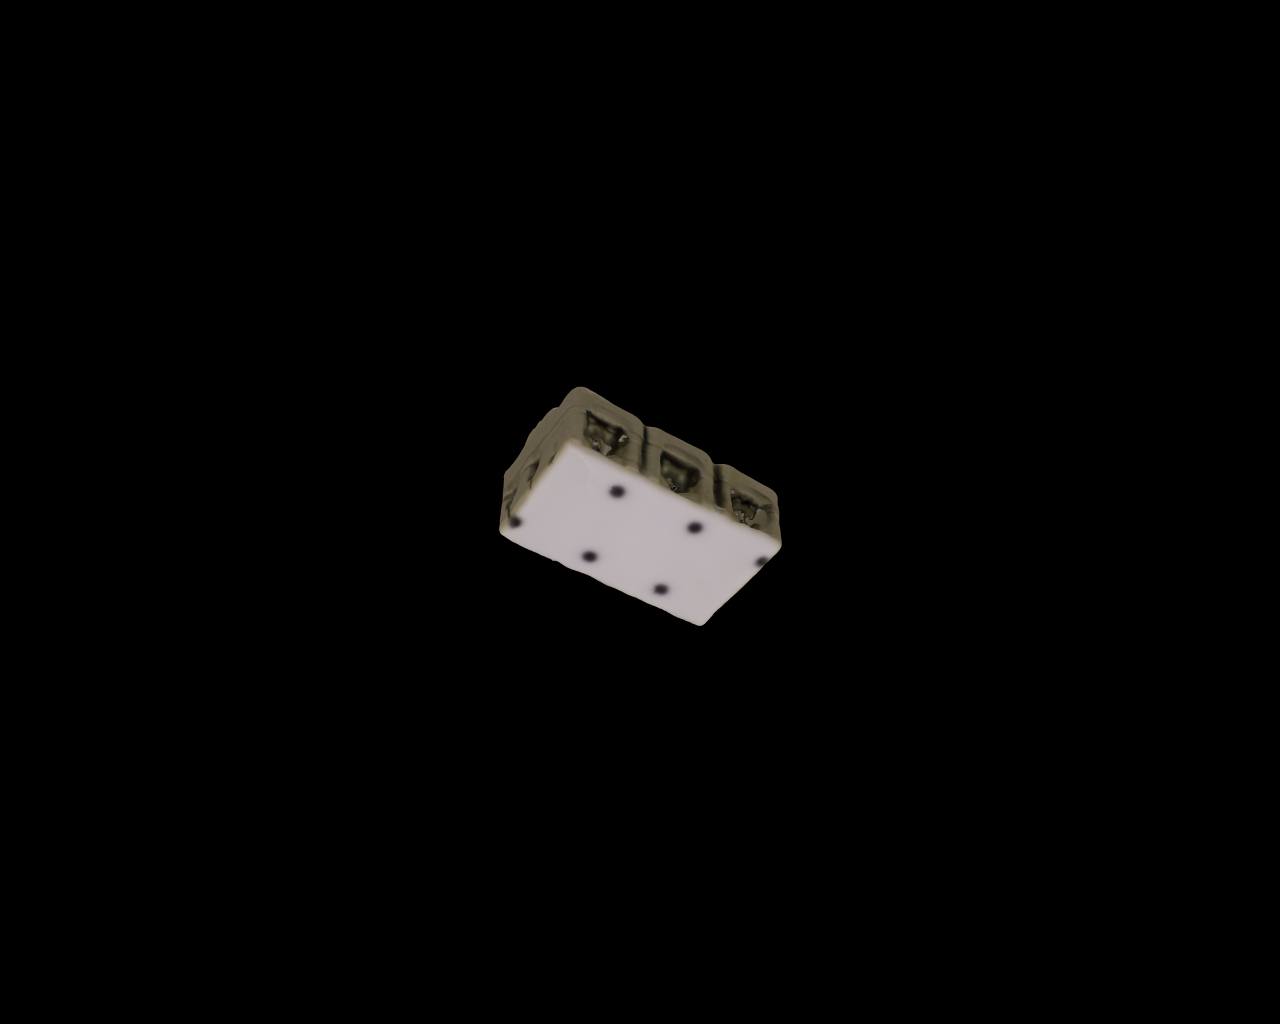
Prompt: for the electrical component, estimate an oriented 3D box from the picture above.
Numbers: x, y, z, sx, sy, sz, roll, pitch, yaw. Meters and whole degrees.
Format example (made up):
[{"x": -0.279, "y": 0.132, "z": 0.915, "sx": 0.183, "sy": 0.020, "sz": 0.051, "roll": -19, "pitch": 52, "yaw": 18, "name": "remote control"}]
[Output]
[{"x": 0.001, "y": -0.003, "z": 0.650, "sx": 0.150, "sy": 0.062, "sz": 0.089, "roll": 27, "pitch": -53, "yaw": -22, "name": "electrical component"}]
